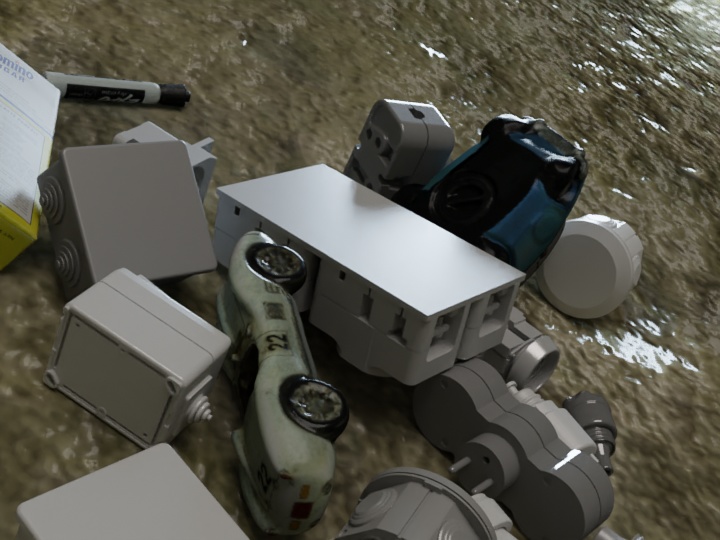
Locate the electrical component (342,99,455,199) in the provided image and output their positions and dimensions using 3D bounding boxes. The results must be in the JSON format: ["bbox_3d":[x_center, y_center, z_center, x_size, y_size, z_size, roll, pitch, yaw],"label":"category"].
[{"bbox_3d":[0.032,-0.085,0.856,0.059,0.095,0.053,1,42,-32],"label":"electrical component"}]

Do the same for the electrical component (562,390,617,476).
[{"bbox_3d":[0.159,0.114,0.732,0.035,0.035,0.061,13,38,-18],"label":"electrical component"}]

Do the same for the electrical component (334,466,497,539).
[{"bbox_3d":[0.028,0.148,0.563,0.080,0.080,0.051,34,41,11],"label":"electrical component"}]

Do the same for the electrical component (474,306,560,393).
[{"bbox_3d":[0.107,0.058,0.763,0.055,0.048,0.066,38,35,29],"label":"electrical component"}]

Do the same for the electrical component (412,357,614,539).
[{"bbox_3d":[0.083,0.117,0.662,0.138,0.052,0.074,43,38,24],"label":"electrical component"}]

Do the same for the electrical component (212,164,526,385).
[{"bbox_3d":[0.000,0.000,0.723,0.186,0.060,0.105,31,32,32],"label":"electrical component"}]

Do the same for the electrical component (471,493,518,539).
[{"bbox_3d":[0.073,0.160,0.606,0.045,0.045,0.055,-11,49,-42],"label":"electrical component"}]

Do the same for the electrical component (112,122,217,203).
[{"bbox_3d":[-0.145,-0.073,0.774,0.064,0.042,0.081,34,34,14],"label":"electrical component"}]

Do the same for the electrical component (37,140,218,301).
[{"bbox_3d":[-0.148,-0.031,0.679,0.100,0.048,0.099,-11,83,-41],"label":"electrical component"}]

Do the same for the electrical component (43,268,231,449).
[{"bbox_3d":[-0.118,0.053,0.608,0.096,0.061,0.061,33,35,9],"label":"electrical component"}]

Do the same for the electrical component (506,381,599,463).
[{"bbox_3d":[0.122,0.106,0.713,0.040,0.040,0.078,-8,47,-39],"label":"electrical component"}]

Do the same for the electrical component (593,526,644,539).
[{"bbox_3d":[0.168,0.179,0.644,0.062,0.048,0.048,35,35,25],"label":"electrical component"}]

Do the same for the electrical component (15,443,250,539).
[{"bbox_3d":[-0.107,0.141,0.511,0.100,0.048,0.100,44,38,24],"label":"electrical component"}]

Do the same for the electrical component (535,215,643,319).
[{"bbox_3d":[0.186,-0.005,0.867,0.080,0.080,0.051,39,31,18],"label":"electrical component"}]
